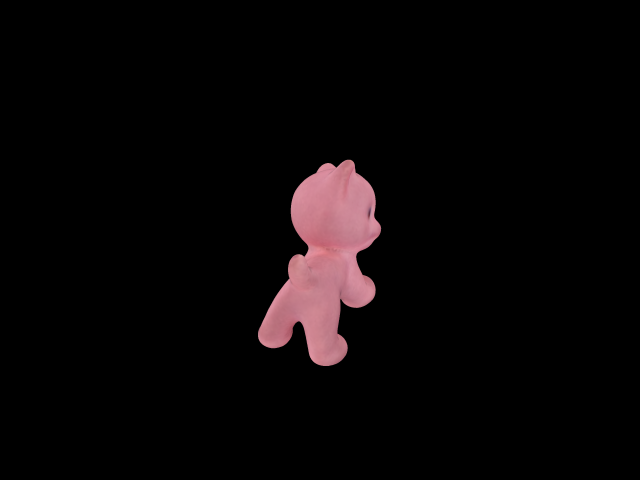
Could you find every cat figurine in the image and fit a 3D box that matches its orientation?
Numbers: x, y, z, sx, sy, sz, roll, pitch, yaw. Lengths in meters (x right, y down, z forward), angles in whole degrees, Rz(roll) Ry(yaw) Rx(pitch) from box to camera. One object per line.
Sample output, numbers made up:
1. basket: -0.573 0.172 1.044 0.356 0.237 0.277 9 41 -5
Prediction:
1. cat figurine: 0.004 0.001 0.400 0.067 0.118 0.128 11 36 16
